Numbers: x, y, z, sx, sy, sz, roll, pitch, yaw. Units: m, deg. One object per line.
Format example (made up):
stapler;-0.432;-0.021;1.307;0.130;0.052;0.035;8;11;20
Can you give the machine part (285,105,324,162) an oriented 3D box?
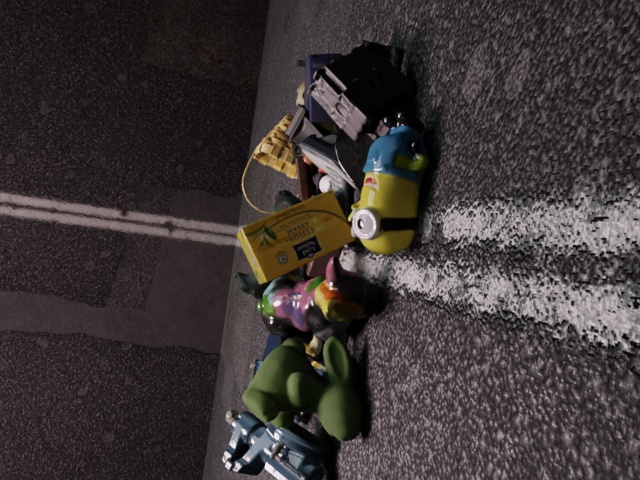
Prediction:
machine part;-0.020;-0.204;1.045;0.084;0.039;0.139;-50;50;20

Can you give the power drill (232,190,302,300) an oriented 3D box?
power drill;-0.089;0.012;1.077;0.207;0.086;0.232;-53;26;4

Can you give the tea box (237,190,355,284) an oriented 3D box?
tea box;-0.040;-0.005;0.890;0.098;0.170;0.068;63;161;1

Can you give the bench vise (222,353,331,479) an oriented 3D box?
bench vise;-0.057;0.312;0.942;0.224;0.128;0.240;18;74;48

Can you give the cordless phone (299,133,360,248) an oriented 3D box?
cordless phone;0.029;-0.088;0.956;0.147;0.089;0.184;38;137;52

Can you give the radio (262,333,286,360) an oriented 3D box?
radio;-0.082;0.270;1.217;0.131;0.073;0.229;-102;23;-52

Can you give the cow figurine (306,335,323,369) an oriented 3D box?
cow figurine;-0.019;0.169;1.045;0.098;0.068;0.167;-139;59;-81

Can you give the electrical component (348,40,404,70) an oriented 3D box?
electrical component;0.083;-0.294;0.891;0.119;0.075;0.047;-123;43;-73

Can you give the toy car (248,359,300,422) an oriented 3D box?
toy car;-0.068;0.293;1.068;0.103;0.161;0.109;-20;42;24

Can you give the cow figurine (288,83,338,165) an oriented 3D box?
cow figurine;-0.001;-0.258;1.116;0.127;0.085;0.195;-42;53;29

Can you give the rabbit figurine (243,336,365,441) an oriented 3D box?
rabbit figurine;-0.002;0.233;0.821;0.159;0.170;0.121;-56;-28;-25

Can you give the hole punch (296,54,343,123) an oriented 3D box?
hole punch;0.029;-0.276;0.985;0.092;0.142;0.115;-100;9;-52

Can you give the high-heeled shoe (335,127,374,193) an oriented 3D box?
high-heeled shoe;0.081;-0.155;0.867;0.145;0.086;0.248;12;-117;-69

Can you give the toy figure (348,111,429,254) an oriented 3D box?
toy figure;0.096;-0.070;0.700;0.082;0.089;0.180;76;-149;-88

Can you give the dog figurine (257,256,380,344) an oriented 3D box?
dog figurine;-0.008;0.093;0.837;0.219;0.192;0.108;92;-173;-70

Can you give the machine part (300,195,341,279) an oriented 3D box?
machine part;-0.002;-0.003;1.091;0.179;0.056;0.179;-172;90;-75

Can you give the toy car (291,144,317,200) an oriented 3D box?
toy car;-0.033;-0.149;1.225;0.089;0.053;0.201;-78;-15;-68

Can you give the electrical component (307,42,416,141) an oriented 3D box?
electrical component;0.068;-0.207;0.773;0.115;0.134;0.058;-40;-10;-27
